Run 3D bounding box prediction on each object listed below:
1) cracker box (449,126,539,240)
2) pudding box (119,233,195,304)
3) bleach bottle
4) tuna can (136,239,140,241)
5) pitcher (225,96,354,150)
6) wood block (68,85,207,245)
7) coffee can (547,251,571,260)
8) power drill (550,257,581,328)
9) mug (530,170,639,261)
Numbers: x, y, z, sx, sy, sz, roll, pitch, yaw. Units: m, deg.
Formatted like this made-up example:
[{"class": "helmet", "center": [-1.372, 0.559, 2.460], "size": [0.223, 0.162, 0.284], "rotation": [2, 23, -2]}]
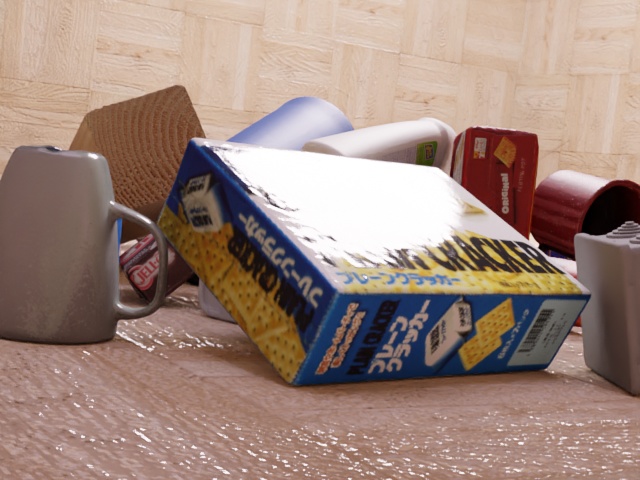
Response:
[{"class": "cracker box", "center": [0.167, -0.025, 1.069], "size": [0.072, 0.164, 0.213], "rotation": [5, 4, 3]}, {"class": "pudding box", "center": [-0.096, -0.003, 0.795], "size": [0.113, 0.039, 0.090], "rotation": [-37, 13, -7]}, {"class": "bleach bottle", "center": [0.075, -0.074, 1.142], "size": [0.068, 0.103, 0.250], "rotation": [27, 28, 32]}, {"class": "tuna can", "center": [-0.177, -0.034, 1.203], "size": [0.034, 0.086, 0.086], "rotation": [11, 6, 32]}, {"class": "pitcher", "center": [-0.054, -0.068, 1.221], "size": [0.149, 0.145, 0.242], "rotation": [-29, 5, 38]}, {"class": "wood block", "center": [-0.169, -0.057, 0.958], "size": [0.090, 0.090, 0.206], "rotation": [-21, -3, -22]}, {"class": "coffee can", "center": [0.311, 0.020, 1.089], "size": [0.102, 0.103, 0.141], "rotation": [3, 5, -40]}, {"class": "power drill", "center": [0.139, 0.042, 0.826], "size": [0.187, 0.057, 0.185], "rotation": [3, 5, -43]}, {"class": "mug", "center": [0.248, -0.011, 1.022], "size": [0.093, 0.117, 0.082], "rotation": [35, -5, -33]}]
